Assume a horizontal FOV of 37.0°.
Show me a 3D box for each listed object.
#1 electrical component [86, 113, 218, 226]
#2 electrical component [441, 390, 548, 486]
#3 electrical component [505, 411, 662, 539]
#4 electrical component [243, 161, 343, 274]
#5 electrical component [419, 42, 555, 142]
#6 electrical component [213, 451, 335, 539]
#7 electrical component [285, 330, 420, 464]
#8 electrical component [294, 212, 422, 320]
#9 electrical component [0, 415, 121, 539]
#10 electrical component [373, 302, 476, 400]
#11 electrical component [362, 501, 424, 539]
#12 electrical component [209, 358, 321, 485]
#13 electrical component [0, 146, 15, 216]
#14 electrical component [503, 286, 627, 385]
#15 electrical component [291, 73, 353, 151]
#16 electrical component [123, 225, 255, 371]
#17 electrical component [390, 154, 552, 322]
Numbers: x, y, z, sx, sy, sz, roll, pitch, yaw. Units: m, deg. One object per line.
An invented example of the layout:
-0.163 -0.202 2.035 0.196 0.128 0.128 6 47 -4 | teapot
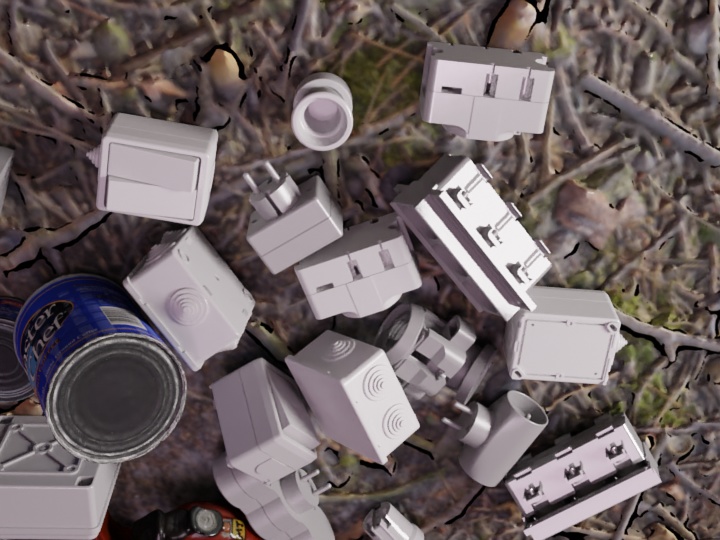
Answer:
-0.160 -0.076 0.812 0.096 0.061 0.061 9 117 -5 | electrical component
0.110 0.139 0.938 0.079 0.043 0.077 28 114 -14 | electrical component
0.194 0.179 0.947 0.121 0.079 0.063 -30 92 14 | electrical component
-0.060 -0.050 0.835 0.066 0.047 0.076 -29 114 14 | electrical component
0.091 -0.130 0.793 0.089 0.050 0.055 5 117 -4 | electrical component
-0.062 0.202 0.963 0.074 0.052 0.138 -31 114 14 | electrical component
-0.005 0.102 0.888 0.048 0.100 0.099 -38 118 -24 | electrical component
0.000 0.000 0.860 0.089 0.050 0.055 -18 116 8 | electrical component
-0.267 0.174 0.914 0.109 0.108 0.056 1 115 -2 | electrical component
0.048 0.063 0.890 0.057 0.058 0.078 33 113 -19 | electrical component
0.030 0.242 0.993 0.040 0.040 0.046 -37 106 17 | electrical component
-0.079 0.119 0.901 0.061 0.096 0.062 -29 143 14 | electrical component
-0.303 -0.047 0.796 0.057 0.113 0.078 16 116 -12 | electrical component
0.169 0.051 0.883 0.096 0.061 0.061 4 117 -3 | electrical component
-0.028 -0.118 0.795 0.045 0.055 0.045 0 117 -1 | electrical component
-0.129 0.018 0.840 0.048 0.099 0.099 -34 102 12 | electrical component
0.090 -0.027 0.835 0.063 0.079 0.121 -46 112 -11 | electrical component
